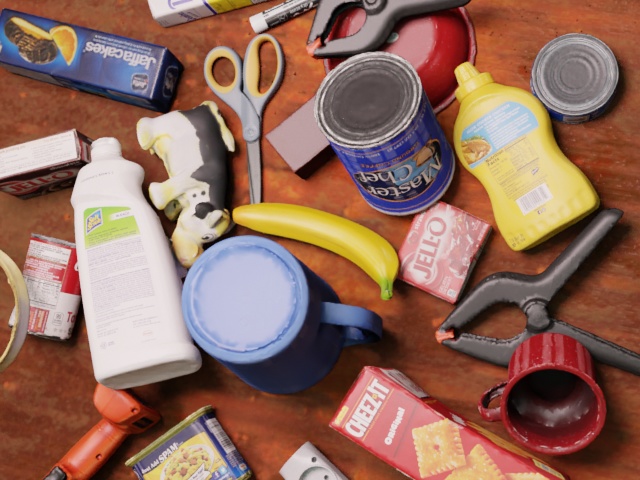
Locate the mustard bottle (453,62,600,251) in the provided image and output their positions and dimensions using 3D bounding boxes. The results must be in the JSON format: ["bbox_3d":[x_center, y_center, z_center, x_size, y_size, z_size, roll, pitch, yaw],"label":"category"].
[{"bbox_3d":[0.186,-0.091,1.049,0.096,0.058,0.192,-33,78,23],"label":"mustard bottle"}]

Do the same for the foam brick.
[{"bbox_3d":[-0.008,-0.107,1.097,0.078,0.051,0.053,-38,79,6],"label":"foam brick"}]

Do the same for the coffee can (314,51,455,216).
[{"bbox_3d":[0.065,-0.099,1.022,0.103,0.140,0.103,-9,63,17],"label":"coffee can"}]

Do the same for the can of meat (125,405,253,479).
[{"bbox_3d":[-0.131,0.231,1.082,0.102,0.057,0.084,-37,80,6],"label":"can of meat"}]

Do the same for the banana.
[{"bbox_3d":[0.006,-0.002,1.075,0.198,0.069,0.037,25,118,26],"label":"banana"}]

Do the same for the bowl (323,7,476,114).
[{"bbox_3d":[0.077,-0.201,1.088,0.162,0.055,0.162,-1,84,12],"label":"bowl"}]

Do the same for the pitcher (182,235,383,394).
[{"bbox_3d":[-0.040,0.070,0.986,0.149,0.243,0.145,-40,78,-3],"label":"pitcher"}]

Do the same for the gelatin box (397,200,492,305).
[{"bbox_3d":[0.121,0.010,1.067,0.073,0.030,0.089,25,89,14],"label":"gelatin box"}]

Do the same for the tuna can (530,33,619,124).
[{"bbox_3d":[0.252,-0.160,1.057,0.086,0.033,0.086,-1,83,11],"label":"tuna can"}]

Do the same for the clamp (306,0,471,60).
[{"bbox_3d":[0.052,-0.245,1.048,0.171,0.039,0.120,-29,77,8],"label":"clamp"}]

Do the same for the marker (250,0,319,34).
[{"bbox_3d":[-0.017,-0.252,1.131,0.121,0.020,0.020,-23,80,9],"label":"marker"}]

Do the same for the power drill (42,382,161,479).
[{"bbox_3d":[-0.250,0.221,1.053,0.057,0.184,0.187,42,83,12],"label":"power drill"}]

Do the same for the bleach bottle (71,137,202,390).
[{"bbox_3d":[-0.186,0.013,1.045,0.102,0.068,0.251,-13,68,3],"label":"bleach bottle"}]

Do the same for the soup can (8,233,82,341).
[{"bbox_3d":[-0.284,0.050,1.128,0.068,0.068,0.102,14,87,13],"label":"soup can"}]

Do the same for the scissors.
[{"bbox_3d":[-0.089,-0.123,1.134,0.096,0.016,0.202,11,86,14],"label":"scissors"}]

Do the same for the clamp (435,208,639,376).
[{"bbox_3d":[0.215,0.060,1.035,0.210,0.036,0.164,-7,91,13],"label":"clamp"}]

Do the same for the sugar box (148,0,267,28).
[{"bbox_3d":[-0.101,-0.296,1.140,0.176,0.048,0.093,-13,82,9],"label":"sugar box"}]

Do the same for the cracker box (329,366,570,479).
[{"bbox_3d":[0.127,0.196,0.977,0.214,0.164,0.072,31,88,13],"label":"cracker box"}]

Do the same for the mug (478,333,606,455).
[{"bbox_3d":[0.204,0.141,0.990,0.117,0.081,0.093,-20,106,18],"label":"mug"}]

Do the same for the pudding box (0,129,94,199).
[{"bbox_3d":[-0.290,-0.079,1.132,0.113,0.090,0.039,-15,80,9],"label":"pudding box"}]
